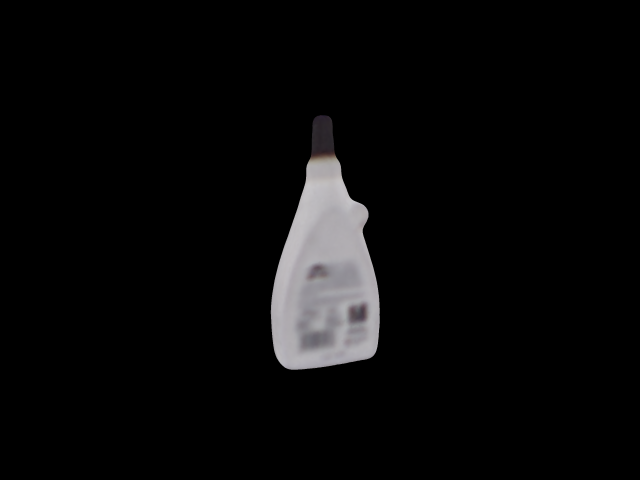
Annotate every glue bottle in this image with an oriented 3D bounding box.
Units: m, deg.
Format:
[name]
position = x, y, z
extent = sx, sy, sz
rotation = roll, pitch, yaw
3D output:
[glue bottle]
position = 0.004, 0.001, 0.400
extent = 0.078, 0.173, 0.037
rotation = -4, 12, -19
